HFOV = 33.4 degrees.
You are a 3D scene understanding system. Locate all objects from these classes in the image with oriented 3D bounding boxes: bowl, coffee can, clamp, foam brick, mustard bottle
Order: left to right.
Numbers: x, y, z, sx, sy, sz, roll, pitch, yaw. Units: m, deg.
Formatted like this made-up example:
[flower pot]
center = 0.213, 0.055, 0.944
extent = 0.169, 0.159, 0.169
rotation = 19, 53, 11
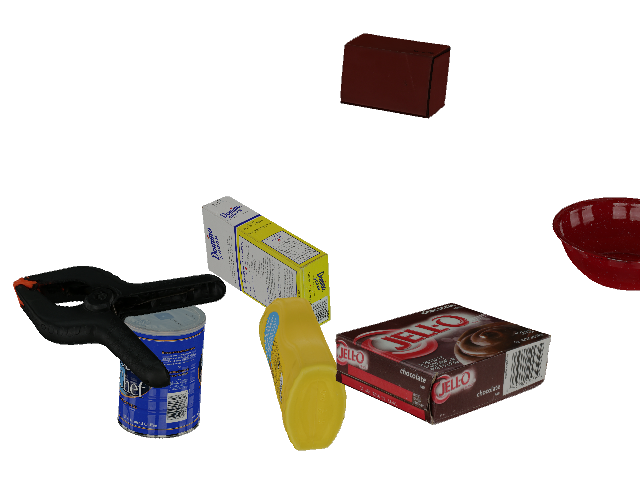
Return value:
[clamp]
center = -0.165, 0.052, 0.869
extent = 0.172, 0.039, 0.120
rotation = 19, 38, 21
[coffee can]
center = -0.195, 0.156, 1.307
extent = 0.103, 0.140, 0.103
rotation = 4, 17, -2
[mustard bottle]
center = -0.024, 0.110, 1.038
extent = 0.058, 0.096, 0.192
rotation = -4, 28, -12
[foam brick]
center = 0.061, -0.136, 0.878
extent = 0.078, 0.051, 0.052
rotation = 13, 24, 19
[bowl]
center = 0.332, 0.009, 1.157
extent = 0.162, 0.055, 0.162
rotation = -2, 27, 1

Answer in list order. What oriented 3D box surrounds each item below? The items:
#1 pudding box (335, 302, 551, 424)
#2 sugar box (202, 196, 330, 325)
[pudding box]
center = 0.079, 0.077, 0.695
extent = 0.113, 0.039, 0.090
rotation = -9, 18, -39
[sugar box]
center = -0.062, 0.024, 1.202
extent = 0.048, 0.093, 0.176
rotation = -26, 41, -31
